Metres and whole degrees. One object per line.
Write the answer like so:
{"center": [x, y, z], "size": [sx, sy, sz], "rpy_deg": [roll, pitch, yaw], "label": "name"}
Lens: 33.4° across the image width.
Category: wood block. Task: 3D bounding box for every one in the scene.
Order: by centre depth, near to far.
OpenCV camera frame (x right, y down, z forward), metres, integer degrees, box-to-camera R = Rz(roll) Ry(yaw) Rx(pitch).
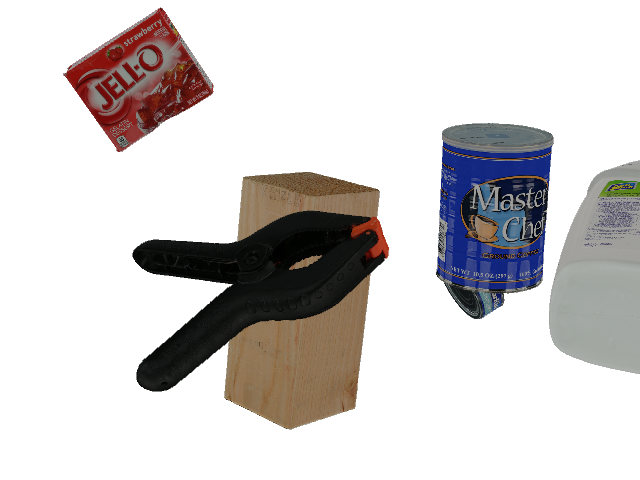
{"center": [-0.018, 0.049, 0.956], "size": [0.090, 0.206, 0.090], "rpy_deg": [17, 18, 40], "label": "wood block"}

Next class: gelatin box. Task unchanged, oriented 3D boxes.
{"center": [-0.137, -0.121, 0.809], "size": [0.089, 0.073, 0.030], "rpy_deg": [-31, 19, 7], "label": "gelatin box"}

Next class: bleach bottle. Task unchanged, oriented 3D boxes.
{"center": [0.212, 0.000, 0.681], "size": [0.103, 0.068, 0.250], "rpy_deg": [9, 24, 18], "label": "bleach bottle"}

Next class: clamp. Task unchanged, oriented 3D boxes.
{"center": [-0.042, 0.032, 0.659], "size": [0.171, 0.120, 0.039], "rpy_deg": [-14, -40, 14], "label": "clamp"}

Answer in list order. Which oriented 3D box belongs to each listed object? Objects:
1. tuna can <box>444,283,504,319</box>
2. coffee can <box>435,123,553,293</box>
{"center": [0.179, 0.050, 1.270], "size": [0.033, 0.086, 0.086], "rpy_deg": [-31, 8, -13], "label": "tuna can"}
{"center": [0.163, -0.033, 1.010], "size": [0.103, 0.140, 0.103], "rpy_deg": [0, 17, 0], "label": "coffee can"}
